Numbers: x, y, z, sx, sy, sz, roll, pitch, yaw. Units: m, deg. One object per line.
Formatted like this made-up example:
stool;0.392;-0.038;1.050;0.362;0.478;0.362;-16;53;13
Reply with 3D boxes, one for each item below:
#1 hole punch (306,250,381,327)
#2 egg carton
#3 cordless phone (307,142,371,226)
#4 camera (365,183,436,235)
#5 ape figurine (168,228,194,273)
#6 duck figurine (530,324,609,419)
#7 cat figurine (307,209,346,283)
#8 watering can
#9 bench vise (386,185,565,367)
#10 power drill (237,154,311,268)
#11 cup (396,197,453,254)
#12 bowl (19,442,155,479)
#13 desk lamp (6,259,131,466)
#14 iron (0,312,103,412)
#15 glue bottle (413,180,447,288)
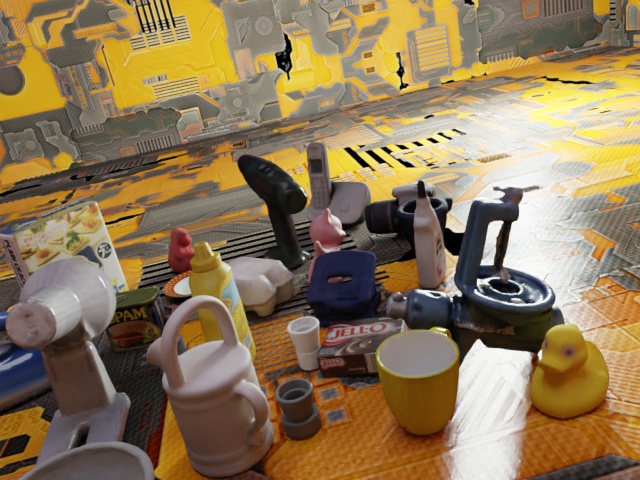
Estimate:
hole punch;0.038;0.074;0.888;0.108;0.091;0.101;-4;23;19
egg carton;-0.123;0.079;0.991;0.149;0.069;0.107;4;26;35
cordless phone;0.034;-0.126;1.263;0.147;0.185;0.094;2;25;32
camera;0.164;-0.065;1.157;0.136;0.101;0.143;-6;22;17
ape figurine;-0.286;0.018;1.202;0.076;0.092;0.077;-12;21;0
duck figurine;0.271;0.131;0.624;0.105;0.086;0.077;-26;25;-32
cat figurine;0.010;0.004;1.043;0.067;0.118;0.128;-5;22;17
watering can;-0.128;0.153;0.634;0.172;0.194;0.101;-4;23;20
bench vise;0.185;0.052;0.685;0.207;0.220;0.121;-16;22;-9
power drill;-0.090;-0.057;1.124;0.076;0.209;0.228;-22;23;-24
cup;0.199;-0.024;1.041;0.118;0.095;0.091;-24;24;-27
bowl;-0.231;0.276;0.544;0.167;0.075;0.167;-10;21;4
desk lamp;-0.319;0.145;0.730;0.118;0.214;0.203;-15;21;-7
iron;-0.479;0.167;0.863;0.259;0.142;0.118;-21;23;-22
glue bottle;0.172;-0.014;0.922;0.037;0.173;0.078;-2;23;24
